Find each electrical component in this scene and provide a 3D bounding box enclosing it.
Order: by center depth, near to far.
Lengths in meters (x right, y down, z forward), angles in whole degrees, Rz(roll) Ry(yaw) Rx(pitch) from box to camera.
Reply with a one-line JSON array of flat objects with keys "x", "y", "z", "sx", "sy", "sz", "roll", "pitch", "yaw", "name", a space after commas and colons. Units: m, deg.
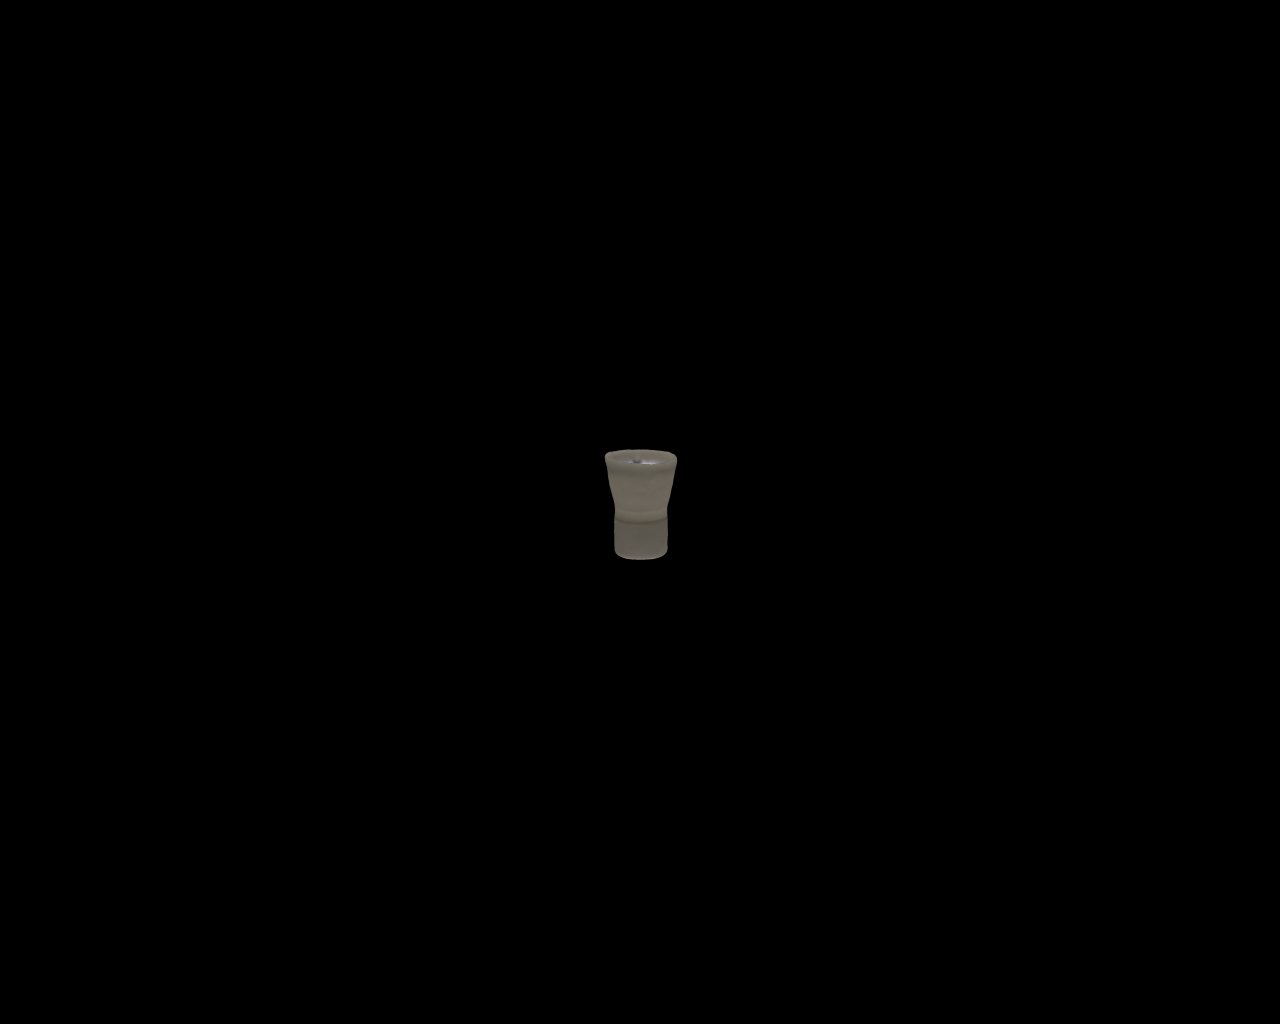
[{"x": 0.001, "y": -0.003, "z": 0.650, "sx": 0.044, "sy": 0.065, "sz": 0.044, "roll": 0, "pitch": 14, "yaw": 0, "name": "electrical component"}]
